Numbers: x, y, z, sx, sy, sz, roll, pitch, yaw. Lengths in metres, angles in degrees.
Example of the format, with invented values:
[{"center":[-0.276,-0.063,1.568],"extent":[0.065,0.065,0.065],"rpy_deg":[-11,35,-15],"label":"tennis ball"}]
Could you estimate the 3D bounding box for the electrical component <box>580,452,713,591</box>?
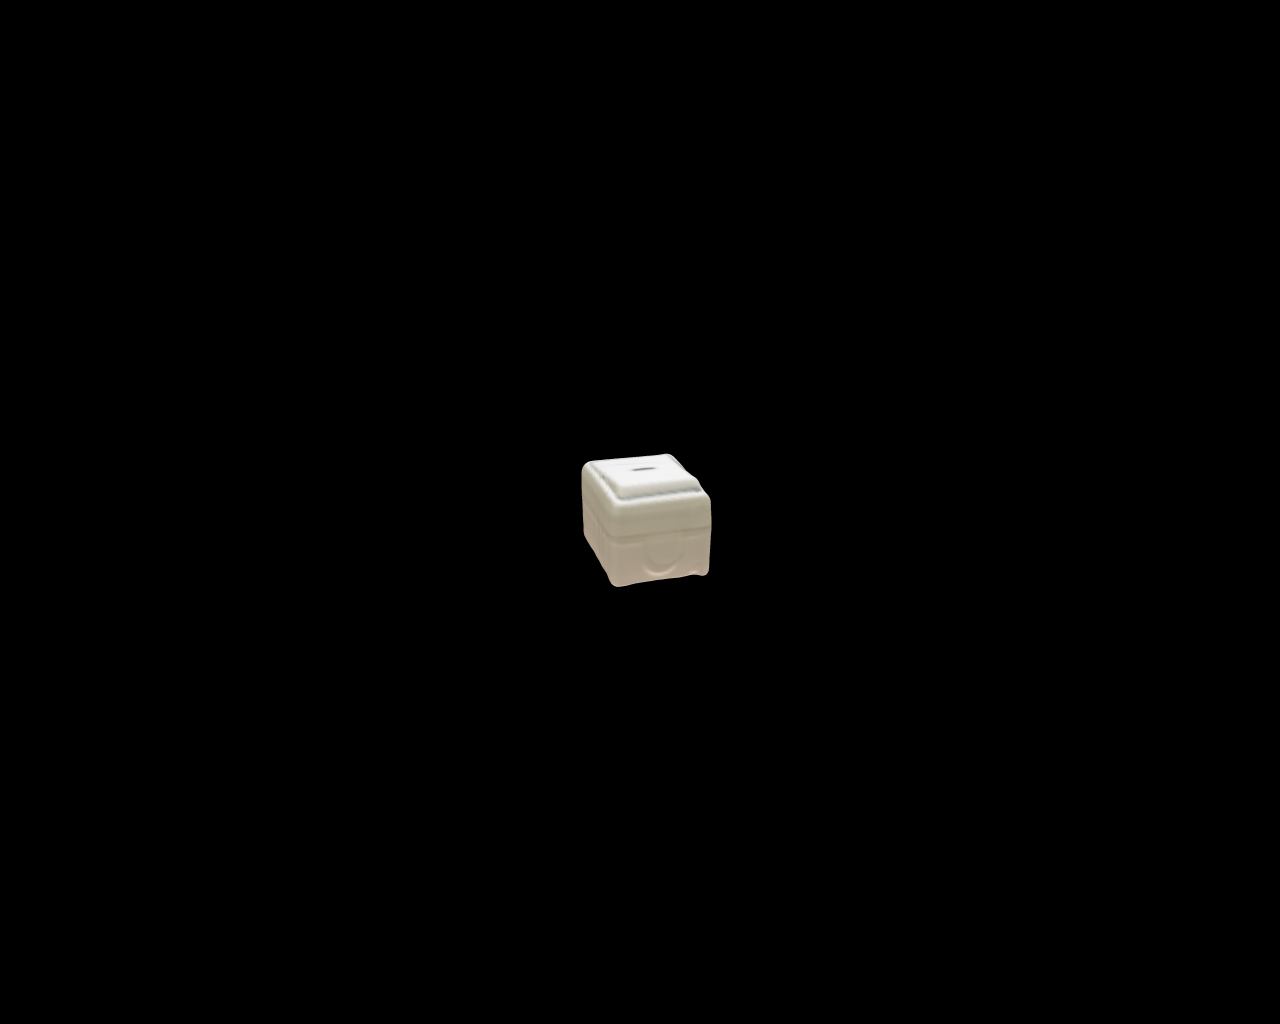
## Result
[{"center":[0.001,-0.003,0.650],"extent":[0.062,0.061,0.096],"rpy_deg":[-6,23,-14],"label":"electrical component"}]
